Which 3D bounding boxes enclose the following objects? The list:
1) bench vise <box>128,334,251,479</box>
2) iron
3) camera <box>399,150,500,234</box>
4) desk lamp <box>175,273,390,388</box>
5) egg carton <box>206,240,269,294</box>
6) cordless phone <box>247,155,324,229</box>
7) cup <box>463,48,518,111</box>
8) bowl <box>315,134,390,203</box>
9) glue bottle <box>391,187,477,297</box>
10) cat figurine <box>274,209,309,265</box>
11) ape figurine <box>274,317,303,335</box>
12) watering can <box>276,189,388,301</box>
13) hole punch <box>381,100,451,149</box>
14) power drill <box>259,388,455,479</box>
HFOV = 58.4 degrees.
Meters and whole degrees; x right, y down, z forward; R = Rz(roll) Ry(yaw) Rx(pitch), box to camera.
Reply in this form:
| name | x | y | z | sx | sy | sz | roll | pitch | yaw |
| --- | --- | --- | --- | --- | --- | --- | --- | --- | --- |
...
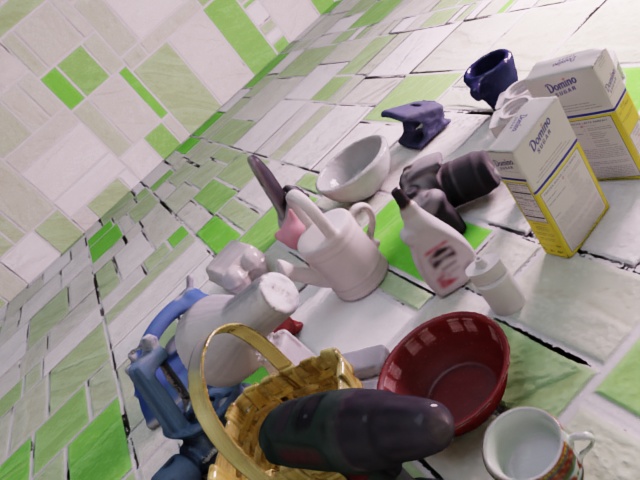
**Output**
| name | x | y | z | sx | sy | sz | roll | pitch | yaw |
| --- | --- | --- | --- | --- | --- | --- | --- | --- | --- |
| bench vise | -0.174 | 0.237 | 0.742 | 0.121 | 0.220 | 0.207 | -27 | 30 | 26 |
| iron | -0.258 | 0.191 | 1.011 | 0.259 | 0.142 | 0.118 | -52 | 28 | -20 |
| camera | 0.196 | -0.081 | 0.874 | 0.136 | 0.101 | 0.143 | -24 | 31 | 30 |
| desk lamp | -0.053 | 0.138 | 0.741 | 0.202 | 0.214 | 0.118 | -23 | 32 | 32 |
| egg carton | -0.170 | 0.057 | 1.181 | 0.107 | 0.069 | 0.149 | -50 | 28 | -17 |
| cordless phone | -0.080 | -0.086 | 1.150 | 0.094 | 0.185 | 0.147 | -44 | 27 | -7 |
| cup | 0.309 | -0.266 | 1.012 | 0.091 | 0.095 | 0.118 | -5 | 43 | 50 |
| bowl | 0.077 | -0.126 | 1.128 | 0.167 | 0.075 | 0.167 | -31 | 28 | 19 |
| glue bottle | 0.141 | -0.004 | 0.747 | 0.078 | 0.173 | 0.037 | -38 | 27 | 5 |
| cat figurine | -0.019 | -0.005 | 1.022 | 0.127 | 0.118 | 0.067 | 2 | 49 | 54 |
| ape figurine | -0.086 | 0.130 | 0.932 | 0.076 | 0.092 | 0.077 | -43 | 27 | -5 |
| watering can | 0.009 | 0.004 | 0.885 | 0.100 | 0.194 | 0.173 | -1 | 46 | 52 |
| hole punch | 0.190 | -0.248 | 1.147 | 0.101 | 0.091 | 0.108 | -43 | 27 | -4 |
| power drill | 0.059 | 0.201 | 0.503 | 0.228 | 0.209 | 0.076 | -13 | 38 | 43 |
